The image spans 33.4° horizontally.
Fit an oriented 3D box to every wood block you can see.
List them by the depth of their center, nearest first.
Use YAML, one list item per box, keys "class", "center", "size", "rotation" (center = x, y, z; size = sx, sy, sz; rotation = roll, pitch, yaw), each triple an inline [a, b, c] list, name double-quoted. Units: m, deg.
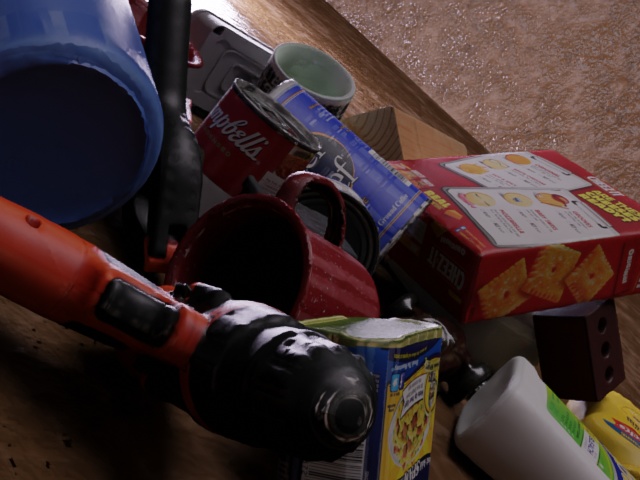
- class: "wood block"
  center: [0.080, -0.061, 1.063]
  size: [0.205, 0.090, 0.091]
  rotation: [13, 65, -63]

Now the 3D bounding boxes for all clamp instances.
- class: "clamp"
  center: [-0.091, -0.062, 0.609]
  size: [0.039, 0.120, 0.171]
  rotation: [-1, 49, -24]

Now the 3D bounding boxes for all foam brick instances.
- class: "foam brick"
  center: [0.220, 0.091, 0.904]
  size: [0.051, 0.078, 0.052]
  rotation: [0, 17, 42]

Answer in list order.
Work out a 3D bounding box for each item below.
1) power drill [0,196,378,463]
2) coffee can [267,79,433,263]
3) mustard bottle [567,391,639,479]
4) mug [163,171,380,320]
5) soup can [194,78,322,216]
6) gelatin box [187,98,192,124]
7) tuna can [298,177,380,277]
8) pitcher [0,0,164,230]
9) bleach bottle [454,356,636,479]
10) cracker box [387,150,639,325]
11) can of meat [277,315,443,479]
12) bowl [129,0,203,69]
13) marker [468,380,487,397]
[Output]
- class: "power drill"
  center: [-0.085, 0.017, 0.386]
  size: [0.187, 0.057, 0.185]
  rotation: [34, -14, -26]
- class: "coffee can"
  center: [-0.001, -0.037, 0.803]
  size: [0.140, 0.103, 0.102]
  rotation: [41, 14, 4]
- class: "mustard bottle"
  center: [0.243, 0.180, 0.863]
  size: [0.096, 0.058, 0.191]
  rotation: [49, 15, 4]
- class: "mug"
  center: [-0.018, 0.022, 0.561]
  size: [0.093, 0.117, 0.081]
  rotation: [11, -12, 38]
- class: "soup can"
  center: [-0.056, -0.040, 0.661]
  size: [0.068, 0.102, 0.068]
  rotation: [38, 14, -11]
- class: "gelatin box"
  center: [-0.129, -0.095, 0.760]
  size: [0.073, 0.030, 0.089]
  rotation: [23, 13, -12]
- class: "tuna can"
  center: [-0.005, 0.001, 0.710]
  size: [0.086, 0.086, 0.034]
  rotation: [36, 12, -17]
- class: "pitcher"
  center: [-0.158, -0.105, 0.581]
  size: [0.149, 0.145, 0.243]
  rotation: [16, 29, -33]
- class: "bleach bottle"
  center: [0.202, 0.192, 0.712]
  size: [0.251, 0.068, 0.102]
  rotation: [44, 13, 3]
- class: "cracker box"
  center: [0.163, -0.009, 0.902]
  size: [0.213, 0.072, 0.164]
  rotation: [-6, 31, -30]
- class: "can of meat"
  center: [0.020, 0.080, 0.489]
  size: [0.057, 0.084, 0.102]
  rotation: [6, 2, 21]
- class: "bowl"
  center: [-0.175, -0.173, 0.871]
  size: [0.162, 0.055, 0.162]
  rotation: [37, 14, -11]
- class: "marker"
  center: [0.150, 0.134, 0.844]
  size: [0.121, 0.020, 0.020]
  rotation: [34, 15, -22]
